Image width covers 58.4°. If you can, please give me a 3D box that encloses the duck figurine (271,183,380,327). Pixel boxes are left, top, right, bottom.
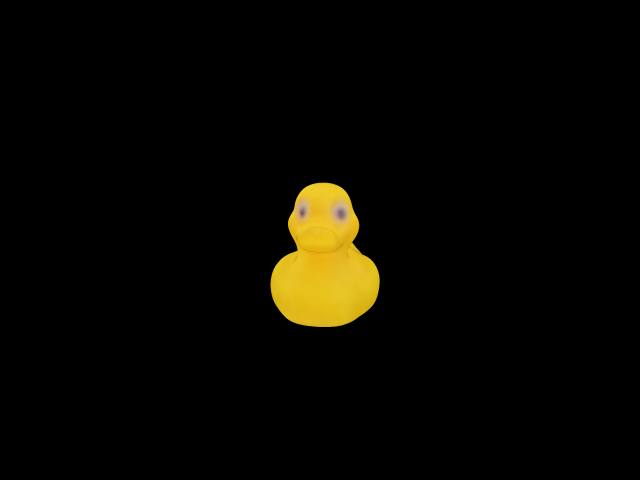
[{"bbox_3d":[0.004,0.001,0.400,0.077,0.086,0.104,2,18,7],"label":"duck figurine"}]
